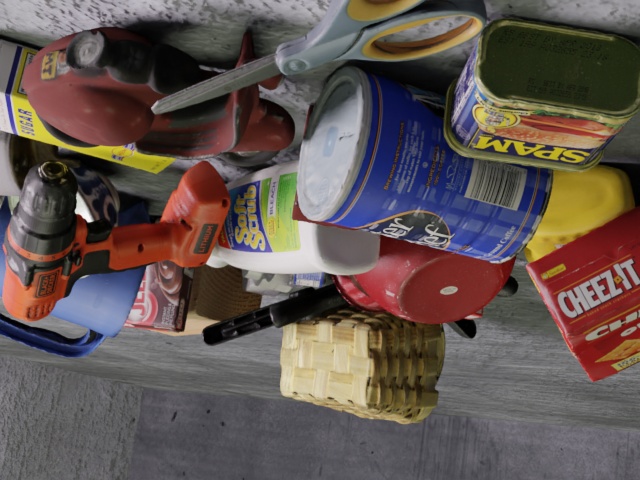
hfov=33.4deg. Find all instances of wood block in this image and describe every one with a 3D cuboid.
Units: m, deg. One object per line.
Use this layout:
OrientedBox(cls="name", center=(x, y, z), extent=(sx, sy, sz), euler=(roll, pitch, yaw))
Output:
OrientedBox(cls="wood block", center=(-0.163, 0.066, 1.355), extent=(0.090, 0.091, 0.207), euler=(18, 164, -33))

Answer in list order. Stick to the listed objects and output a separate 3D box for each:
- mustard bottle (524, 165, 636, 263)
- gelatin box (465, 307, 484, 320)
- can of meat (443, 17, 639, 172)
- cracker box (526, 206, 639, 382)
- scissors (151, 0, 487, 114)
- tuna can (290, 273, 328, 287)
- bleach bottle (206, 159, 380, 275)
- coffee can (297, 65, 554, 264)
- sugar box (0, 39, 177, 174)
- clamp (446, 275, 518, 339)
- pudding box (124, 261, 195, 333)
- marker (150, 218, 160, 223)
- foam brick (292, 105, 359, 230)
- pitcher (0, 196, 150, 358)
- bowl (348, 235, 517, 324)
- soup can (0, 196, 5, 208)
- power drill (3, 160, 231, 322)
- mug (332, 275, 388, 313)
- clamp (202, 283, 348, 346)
OrientedBox(cls="mustard bottle", center=(0.215, -0.006, 0.886), extent=(0.096, 0.058, 0.191), euler=(-13, 161, 16))
OrientedBox(cls="gelatin box", center=(0.127, 0.038, 1.097), extent=(0.089, 0.073, 0.030), euler=(11, 168, -16))
OrientedBox(cls="can of meat", center=(0.131, -0.084, 0.626), extent=(0.102, 0.057, 0.084), euler=(8, 164, -2))
OrientedBox(cls="cracker box", center=(0.265, 0.035, 0.848), extent=(0.164, 0.072, 0.213), euler=(-29, 157, 9))
OrientedBox(cls="scissors", center=(-0.011, -0.112, 0.580), extent=(0.202, 0.016, 0.096), euler=(-10, 155, 8))
OrientedBox(cls="tuna can", center=(-0.007, 0.001, 0.999), extent=(0.033, 0.086, 0.086), euler=(7, 167, -1))
OrientedBox(cls="bleach bottle", center=(-0.048, -0.010, 0.941), extent=(0.067, 0.102, 0.251), euler=(5, 170, -34))
OrientedBox(cls="coffee can", center=(0.068, -0.048, 0.711), extent=(0.140, 0.103, 0.103), euler=(13, 166, -20))
OrientedBox(cls="sugar box", center=(-0.187, -0.098, 0.785), extent=(0.176, 0.048, 0.093), euler=(13, 166, -22))
OrientedBox(cls="clamp", center=(0.120, 0.055, 1.174), extent=(0.171, 0.039, 0.120), euler=(19, 138, 3))
OrientedBox(cls="pudding box", center=(-0.196, 0.048, 1.250), extent=(0.090, 0.113, 0.039), euler=(4, 164, 16))
OrientedBox(cls="marker", center=(-0.222, -0.018, 1.193), extent=(0.121, 0.020, 0.020), euler=(4, 166, 17))
OrientedBox(cls="foam brick", center=(0.011, -0.052, 0.785), extent=(0.053, 0.078, 0.051), euler=(9, 165, -2))
OrientedBox(cls="pitcher", center=(-0.305, 0.015, 1.101), extent=(0.242, 0.149, 0.145), euler=(19, 151, -17))
OrientedBox(cls="bowl", center=(0.104, 0.022, 0.910), extent=(0.162, 0.055, 0.162), euler=(-8, 138, -7))
OrientedBox(cls="soup can", center=(-0.346, -0.062, 0.986), extent=(0.102, 0.068, 0.069), euler=(16, 164, -28))
OrientedBox(cls="power drill", center=(-0.172, -0.013, 0.898), extent=(0.187, 0.057, 0.185), euler=(-14, 151, -31))
OrientedBox(cls="mug", center=(0.078, 0.013, 1.021), extent=(0.117, 0.093, 0.082), euler=(-19, 175, -29))
OrientedBox(cls="clamp", center=(-0.027, 0.078, 1.243), extent=(0.209, 0.036, 0.165), euler=(-17, 179, -44))
